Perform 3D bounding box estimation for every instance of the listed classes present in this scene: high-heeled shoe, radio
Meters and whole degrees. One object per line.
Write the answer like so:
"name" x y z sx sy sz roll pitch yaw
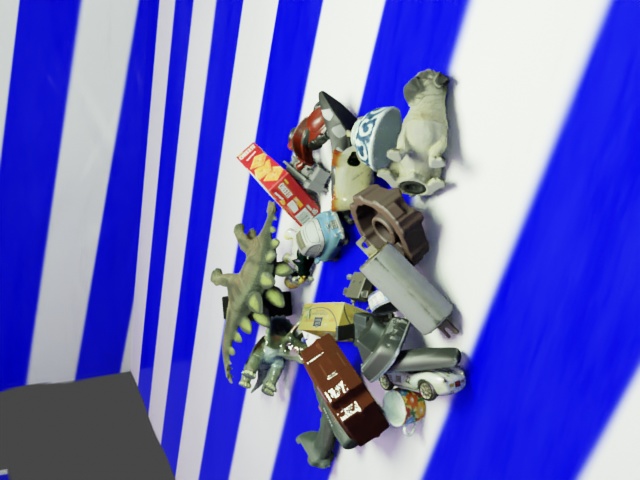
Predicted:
"high-heeled shoe" 0.033 -0.195 1.192 0.145 0.086 0.249 -40 75 32
"radio" -0.188 0.189 1.551 0.230 0.131 0.073 -12 83 58

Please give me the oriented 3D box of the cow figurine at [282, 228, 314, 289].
"cow figurine" -0.046 0.054 1.381 0.098 0.068 0.167 21 111 50

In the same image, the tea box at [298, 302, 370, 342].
"tea box" 0.037 0.185 1.208 0.170 0.098 0.068 -10 59 57

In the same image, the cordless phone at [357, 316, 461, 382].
"cordless phone" 0.173 0.197 1.003 0.184 0.146 0.088 -8 105 23

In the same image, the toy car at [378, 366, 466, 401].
"toy car" 0.184 0.257 1.011 0.202 0.073 0.056 -8 89 58

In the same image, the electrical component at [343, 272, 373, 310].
"electrical component" 0.091 0.112 1.185 0.102 0.045 0.078 -11 54 55

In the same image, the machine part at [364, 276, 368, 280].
"machine part" 0.118 0.065 1.083 0.084 0.039 0.138 53 166 18

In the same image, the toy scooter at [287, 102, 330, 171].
"toy scooter" -0.017 -0.237 1.264 0.184 0.075 0.135 -31 44 42

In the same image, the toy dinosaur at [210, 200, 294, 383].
"toy dinosaur" -0.185 0.125 1.376 0.199 0.105 0.471 28 102 37

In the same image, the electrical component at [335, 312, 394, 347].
"electrical component" 0.093 0.186 1.111 0.048 0.119 0.074 6 94 58

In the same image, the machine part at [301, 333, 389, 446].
"machine part" 0.049 0.313 1.126 0.201 0.087 0.201 51 173 44

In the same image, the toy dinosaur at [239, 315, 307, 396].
"toy dinosaur" -0.140 0.323 1.499 0.192 0.131 0.405 -63 8 -25

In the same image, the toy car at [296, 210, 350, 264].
"toy car" -0.003 -0.004 1.249 0.161 0.103 0.109 128 125 -65

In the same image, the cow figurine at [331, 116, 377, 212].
"cow figurine" 0.086 -0.153 1.095 0.085 0.127 0.194 -82 -6 -73

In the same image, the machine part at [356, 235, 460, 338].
"machine part" 0.155 0.087 0.972 0.243 0.079 0.079 44 138 2

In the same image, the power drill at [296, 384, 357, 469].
"power drill" 0.012 0.431 1.307 0.232 0.086 0.207 50 124 42

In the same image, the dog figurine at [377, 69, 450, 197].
"dog figurine" 0.187 -0.192 0.986 0.172 0.121 0.190 108 177 -66

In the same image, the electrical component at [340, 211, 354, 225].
"electrical component" 0.054 -0.077 1.248 0.094 0.021 0.063 45 129 48

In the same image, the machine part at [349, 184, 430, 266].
"machine part" 0.133 -0.025 1.028 0.179 0.056 0.179 46 159 23
